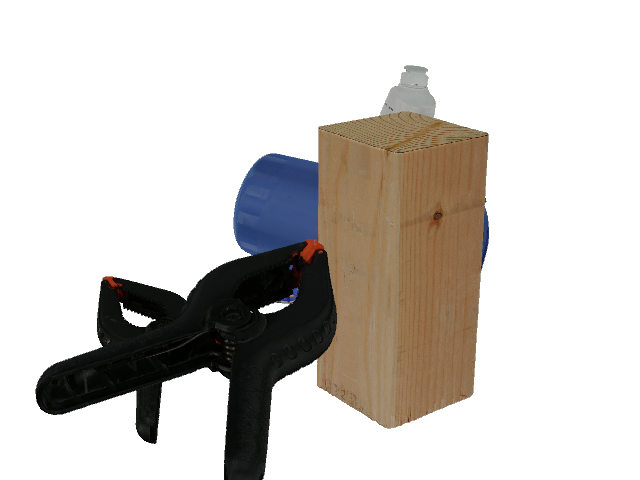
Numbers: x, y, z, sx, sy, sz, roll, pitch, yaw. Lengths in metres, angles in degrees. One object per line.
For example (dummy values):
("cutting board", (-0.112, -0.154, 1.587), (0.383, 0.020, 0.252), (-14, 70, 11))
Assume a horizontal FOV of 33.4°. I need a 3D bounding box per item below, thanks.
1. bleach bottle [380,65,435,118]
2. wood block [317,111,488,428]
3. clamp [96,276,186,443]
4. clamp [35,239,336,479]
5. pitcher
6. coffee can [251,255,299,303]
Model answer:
("bleach bottle", (0.097, -0.075, 1.242), (0.068, 0.251, 0.103), (-2, 23, -22))
("wood block", (0.058, 0.019, 0.787), (0.090, 0.206, 0.090), (-14, 25, -36))
("clamp", (-0.134, 0.093, 0.993), (0.164, 0.036, 0.210), (-17, 40, -30))
("clamp", (-0.038, 0.057, 0.522), (0.120, 0.039, 0.171), (31, 47, 27))
("pitcher", (0.035, 0.002, 1.062), (0.243, 0.145, 0.149), (17, 23, 21))
("coffee can", (-0.047, 0.004, 1.504), (0.103, 0.140, 0.103), (2, 24, -1))
